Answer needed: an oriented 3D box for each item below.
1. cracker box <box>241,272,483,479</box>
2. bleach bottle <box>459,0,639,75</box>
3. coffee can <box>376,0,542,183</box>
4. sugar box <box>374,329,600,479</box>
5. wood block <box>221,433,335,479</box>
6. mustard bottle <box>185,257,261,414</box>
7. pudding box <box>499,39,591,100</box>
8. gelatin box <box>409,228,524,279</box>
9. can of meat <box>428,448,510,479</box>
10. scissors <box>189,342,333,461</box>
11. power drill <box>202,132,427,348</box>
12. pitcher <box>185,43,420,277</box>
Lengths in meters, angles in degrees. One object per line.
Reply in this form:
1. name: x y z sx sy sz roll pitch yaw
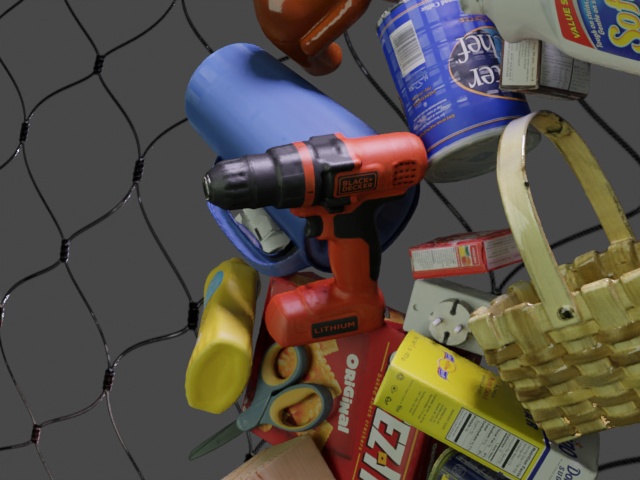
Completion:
1. cracker box: 0.030 0.140 1.003 0.214 0.071 0.164 23 106 38
2. bleach bottle: 0.219 -0.158 0.751 0.251 0.068 0.102 11 121 29
3. coffee can: 0.116 -0.132 0.906 0.103 0.102 0.140 -28 72 38
4. sugar box: 0.135 0.140 0.850 0.176 0.093 0.048 25 109 8
5. wood block: -0.010 0.296 0.977 0.090 0.090 0.206 -32 88 52
6. mustard bottle: -0.092 0.077 1.067 0.191 0.058 0.096 -88 16 -57
7. pudding box: 0.183 -0.172 0.854 0.039 0.089 0.113 4 93 40
8. gelatin box: 0.130 0.009 0.902 0.073 0.089 0.030 -7 95 40
9. can of meat: 0.133 0.242 0.923 0.084 0.057 0.102 31 111 34
10. scissors: -0.068 0.154 1.029 0.202 0.016 0.096 -18 78 40
11. power drill: -0.006 0.001 0.885 0.057 0.184 0.188 -117 24 -48
12. pitcher: -0.034 -0.081 1.017 0.243 0.148 0.145 44 127 36
